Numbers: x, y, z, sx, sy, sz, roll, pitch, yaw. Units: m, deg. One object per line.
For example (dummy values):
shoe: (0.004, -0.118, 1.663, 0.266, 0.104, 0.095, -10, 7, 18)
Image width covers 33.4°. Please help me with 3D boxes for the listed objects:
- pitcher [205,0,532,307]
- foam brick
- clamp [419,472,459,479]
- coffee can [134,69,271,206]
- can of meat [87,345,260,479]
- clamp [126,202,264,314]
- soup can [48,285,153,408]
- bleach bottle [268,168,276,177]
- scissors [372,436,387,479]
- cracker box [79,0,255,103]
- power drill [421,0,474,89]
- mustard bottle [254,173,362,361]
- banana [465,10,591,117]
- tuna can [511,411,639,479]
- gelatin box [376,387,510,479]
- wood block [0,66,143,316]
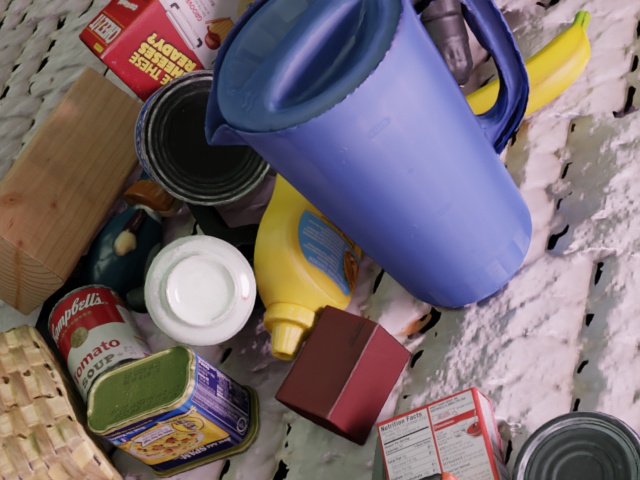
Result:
pitcher: (0.056, -0.062, 0.697, 0.149, 0.242, 0.145, 7, 63, 39)
foam brick: (0.017, 0.095, 0.749, 0.053, 0.051, 0.078, 17, 71, 42)
clamp: (0.025, 0.231, 0.617, 0.210, 0.036, 0.165, -47, 63, -5)
coffee can: (-0.096, -0.082, 0.860, 0.103, 0.102, 0.140, -48, 12, -3)
can of meat: (-0.110, 0.128, 0.797, 0.102, 0.083, 0.057, -23, 48, 22)
clamp: (-0.080, 0.010, 0.896, 0.172, 0.039, 0.120, 2, 66, 34)
soup can: (-0.177, 0.094, 0.883, 0.068, 0.068, 0.102, -43, 46, 3)
bleach bottle: (-0.012, -0.174, 0.884, 0.102, 0.068, 0.251, -96, 15, -78)
scissors: (0.018, 0.223, 0.680, 0.096, 0.016, 0.202, -26, 47, 19)
cracker box: (-0.083, -0.199, 0.961, 0.213, 0.164, 0.072, -46, 41, -1)
power drill: (0.146, -0.221, 0.823, 0.187, 0.184, 0.057, -15, 2, -2)
mustard bottle: (-0.006, 0.001, 0.803, 0.058, 0.096, 0.191, -7, 55, 33)
banana: (0.132, -0.107, 0.827, 0.198, 0.037, 0.069, -30, 18, 12)
tuna can: (0.156, 0.144, 0.622, 0.086, 0.033, 0.086, -20, 49, 24)
gelatin box: (0.081, 0.147, 0.678, 0.073, 0.030, 0.089, -26, 50, 19)
wood block: (-0.238, -0.047, 0.972, 0.091, 0.090, 0.206, -34, 26, 47)
